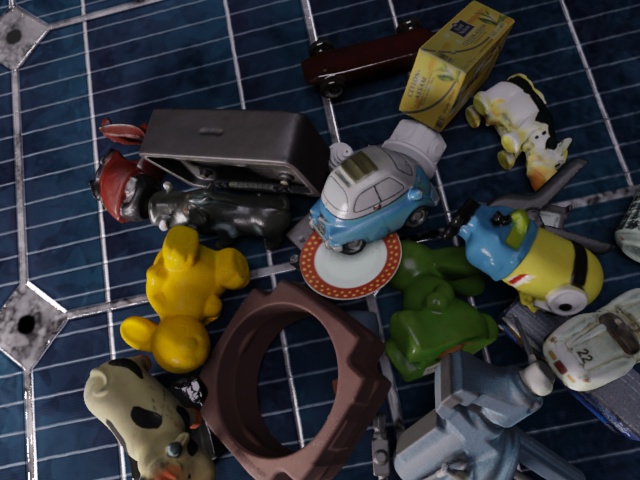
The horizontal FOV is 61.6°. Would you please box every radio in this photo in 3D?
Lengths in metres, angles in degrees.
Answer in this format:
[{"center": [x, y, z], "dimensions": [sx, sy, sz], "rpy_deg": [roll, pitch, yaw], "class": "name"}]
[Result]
[{"center": [-0.107, -0.114, 0.715], "dimensions": [0.230, 0.131, 0.073], "rpy_deg": [8, 77, 24], "class": "radio"}]

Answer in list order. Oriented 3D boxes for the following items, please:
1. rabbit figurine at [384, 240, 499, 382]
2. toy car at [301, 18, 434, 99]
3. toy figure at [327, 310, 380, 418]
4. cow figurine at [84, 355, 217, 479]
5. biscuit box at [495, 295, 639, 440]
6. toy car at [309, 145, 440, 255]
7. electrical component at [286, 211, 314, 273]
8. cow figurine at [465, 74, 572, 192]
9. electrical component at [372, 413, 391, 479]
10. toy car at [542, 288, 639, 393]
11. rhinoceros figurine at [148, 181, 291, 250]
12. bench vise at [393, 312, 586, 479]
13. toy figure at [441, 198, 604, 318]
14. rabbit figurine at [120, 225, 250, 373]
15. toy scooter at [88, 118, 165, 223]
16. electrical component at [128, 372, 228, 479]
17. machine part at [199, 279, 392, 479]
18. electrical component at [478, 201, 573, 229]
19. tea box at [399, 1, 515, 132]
[{"center": [0.135, 0.062, 0.668], "dimensions": [0.159, 0.121, 0.170], "rpy_deg": [-22, 59, -2], "class": "rabbit figurine"}, {"center": [0.074, -0.263, 0.789], "dimensions": [0.202, 0.053, 0.089], "rpy_deg": [-16, 69, -1], "class": "toy car"}, {"center": [0.045, 0.166, 0.677], "dimensions": [0.058, 0.064, 0.154], "rpy_deg": [7, 76, -3], "class": "toy figure"}, {"center": [-0.190, 0.212, 0.606], "dimensions": [0.195, 0.127, 0.085], "rpy_deg": [41, 87, 18], "class": "cow figurine"}, {"center": [0.311, 0.146, 0.647], "dimensions": [0.063, 0.059, 0.203], "rpy_deg": [-44, 74, -6], "class": "biscuit box"}, {"center": [0.059, -0.062, 0.658], "dimensions": [0.162, 0.102, 0.109], "rpy_deg": [-27, 49, -7], "class": "toy car"}, {"center": [-0.003, -0.002, 0.736], "dimensions": [0.102, 0.045, 0.078], "rpy_deg": [-38, 75, -3], "class": "electrical component"}, {"center": [0.283, -0.143, 0.724], "dimensions": [0.098, 0.068, 0.167], "rpy_deg": [-31, 75, -7], "class": "cow figurine"}, {"center": [0.074, 0.258, 0.648], "dimensions": [0.021, 0.063, 0.094], "rpy_deg": [-3, 76, 7], "class": "electrical component"}, {"center": [0.327, 0.106, 0.592], "dimensions": [0.202, 0.056, 0.073], "rpy_deg": [-15, 59, -28], "class": "toy car"}, {"center": [-0.134, -0.032, 0.729], "dimensions": [0.190, 0.112, 0.073], "rpy_deg": [4, 78, 1], "class": "rhinoceros figurine"}, {"center": [0.208, 0.228, 0.596], "dimensions": [0.240, 0.129, 0.223], "rpy_deg": [35, 109, -9], "class": "bench vise"}, {"center": [0.232, 0.015, 0.606], "dimensions": [0.180, 0.082, 0.089], "rpy_deg": [36, 88, 5], "class": "toy figure"}, {"center": [-0.181, 0.091, 0.680], "dimensions": [0.162, 0.121, 0.173], "rpy_deg": [-32, 45, 25], "class": "rabbit figurine"}, {"center": [-0.282, -0.119, 0.791], "dimensions": [0.135, 0.075, 0.184], "rpy_deg": [20, 76, 12], "class": "toy scooter"}, {"center": [-0.185, 0.249, 0.691], "dimensions": [0.115, 0.058, 0.134], "rpy_deg": [-20, 73, 4], "class": "electrical component"}, {"center": [-0.032, 0.166, 0.639], "dimensions": [0.202, 0.087, 0.201], "rpy_deg": [32, 92, 35], "class": "machine part"}, {"center": [0.261, -0.018, 0.702], "dimensions": [0.119, 0.047, 0.075], "rpy_deg": [8, 77, 10], "class": "electrical component"}, {"center": [0.181, -0.231, 0.709], "dimensions": [0.068, 0.098, 0.169], "rpy_deg": [32, 52, 13], "class": "tea box"}]
